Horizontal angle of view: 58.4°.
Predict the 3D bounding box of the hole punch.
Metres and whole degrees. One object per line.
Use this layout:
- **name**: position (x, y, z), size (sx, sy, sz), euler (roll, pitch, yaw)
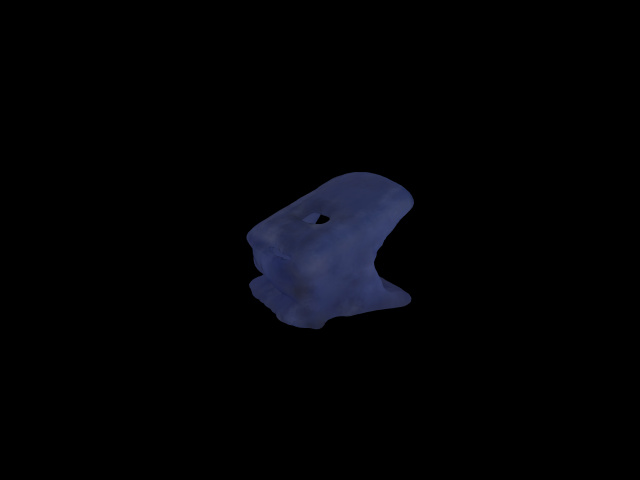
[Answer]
- **hole punch**: position (0.004, 0.001, 0.400), size (0.101, 0.091, 0.108), euler (-7, 15, -26)
